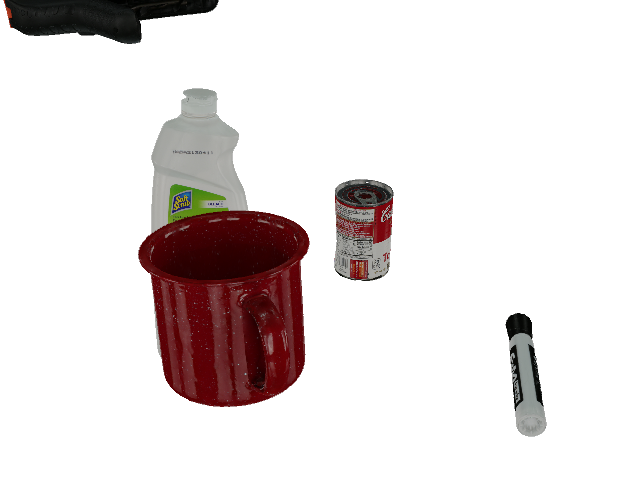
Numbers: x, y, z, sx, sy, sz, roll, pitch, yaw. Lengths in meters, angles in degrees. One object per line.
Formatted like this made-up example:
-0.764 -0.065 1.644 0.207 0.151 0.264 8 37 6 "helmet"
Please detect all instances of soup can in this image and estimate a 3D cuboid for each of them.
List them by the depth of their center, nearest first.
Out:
0.050 -0.011 1.252 0.068 0.102 0.068 1 28 0 "soup can"

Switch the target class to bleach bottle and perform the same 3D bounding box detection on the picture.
-0.102 -0.012 0.969 0.102 0.251 0.068 -1 22 -10 "bleach bottle"

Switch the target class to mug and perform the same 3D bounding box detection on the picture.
-0.045 0.043 0.585 0.093 0.081 0.117 -15 27 -24 "mug"

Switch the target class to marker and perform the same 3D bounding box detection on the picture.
0.139 0.087 0.728 0.020 0.020 0.121 0 30 6 "marker"

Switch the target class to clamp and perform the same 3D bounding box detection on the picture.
-0.167 -0.180 0.826 0.172 0.039 0.120 13 24 33 "clamp"
